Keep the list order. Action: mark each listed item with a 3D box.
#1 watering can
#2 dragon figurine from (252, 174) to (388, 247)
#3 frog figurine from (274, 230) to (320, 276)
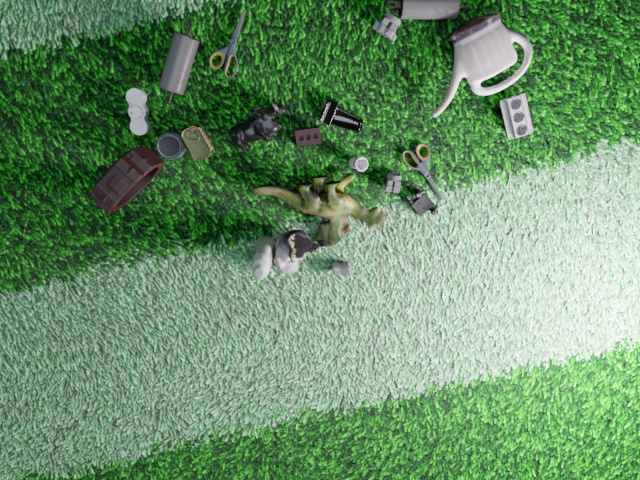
[{"bbox_3d":[0.454,-0.526,1.526,0.347,0.105,0.222,-27,102,4],"label":"watering can"},{"bbox_3d":[0.005,-0.082,1.624,0.410,0.124,0.239,-5,112,8],"label":"dragon figurine"},{"bbox_3d":[-0.097,0.040,1.639,0.122,0.140,0.157,45,142,-8],"label":"frog figurine"}]
